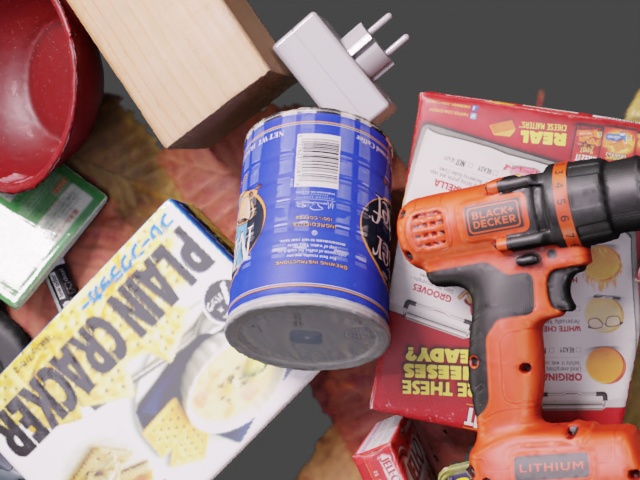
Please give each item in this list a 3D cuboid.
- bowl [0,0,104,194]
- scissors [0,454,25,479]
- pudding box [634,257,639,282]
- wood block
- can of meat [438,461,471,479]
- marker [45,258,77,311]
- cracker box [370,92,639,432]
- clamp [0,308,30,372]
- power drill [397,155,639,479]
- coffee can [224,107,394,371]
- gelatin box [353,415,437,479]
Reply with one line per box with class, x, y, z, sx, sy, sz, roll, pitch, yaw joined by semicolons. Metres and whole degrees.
bowl;-0.205;-0.114;0.763;0.162;0.055;0.162;6;99;39
scissors;-0.235;0.168;0.818;0.202;0.016;0.096;5;124;13
pudding box;0.247;-0.012;0.657;0.039;0.113;0.090;22;103;49
wood block;-0.114;-0.172;0.736;0.090;0.090;0.206;-35;87;14
can of meat;0.124;0.185;0.673;0.102;0.084;0.057;-21;130;30
marker;-0.185;0.063;0.810;0.020;0.020;0.121;-22;90;14
cracker box;0.132;0.019;0.707;0.164;0.072;0.214;10;98;13
clamp;-0.265;0.064;0.820;0.120;0.039;0.171;-37;92;9
power drill;0.144;0.049;0.622;0.185;0.057;0.187;-11;83;27
coffee can;-0.005;0.001;0.689;0.103;0.102;0.140;-4;60;13
gelatin box;0.057;0.164;0.727;0.030;0.089;0.073;-24;89;13
